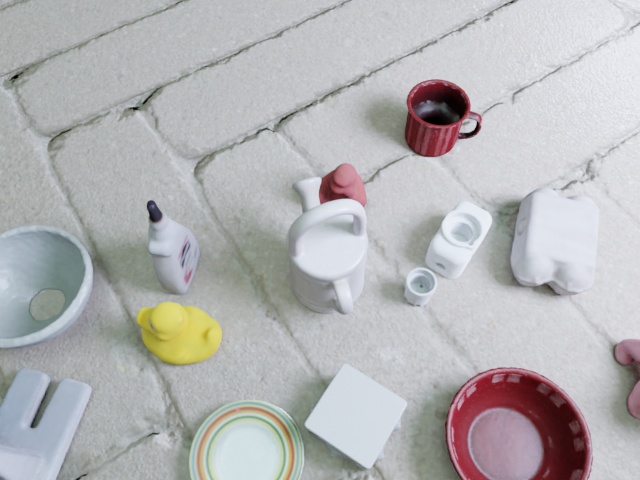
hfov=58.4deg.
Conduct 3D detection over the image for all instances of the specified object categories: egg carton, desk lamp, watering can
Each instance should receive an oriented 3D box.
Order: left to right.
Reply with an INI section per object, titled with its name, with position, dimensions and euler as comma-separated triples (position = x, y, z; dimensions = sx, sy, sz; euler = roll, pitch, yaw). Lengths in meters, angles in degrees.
[desk lamp]
position = -0.355, 0.210, 0.581
dimensions = 0.118, 0.213, 0.203
euler = 11, 62, 7
[watering can]
position = 0.004, 0.003, 0.702
dimensions = 0.101, 0.194, 0.172
euler = -36, 67, -17
[egg carton]
position = 0.316, 0.000, 0.773
dimensions = 0.107, 0.069, 0.150
euler = 13, 63, 7

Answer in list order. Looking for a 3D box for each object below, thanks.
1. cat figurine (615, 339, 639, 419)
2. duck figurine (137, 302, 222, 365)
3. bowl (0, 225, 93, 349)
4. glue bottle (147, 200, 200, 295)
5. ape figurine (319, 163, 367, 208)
[cat figurine]
position = 0.407, 0.161, 0.659
dimensions = 0.067, 0.118, 0.128
euler = -2, 62, 0
[duck figurine]
position = -0.176, 0.108, 0.708
dimensions = 0.104, 0.086, 0.077
euler = 11, 62, 6
[bowl]
position = -0.367, 0.068, 0.736
dimensions = 0.167, 0.075, 0.167
euler = 0, 62, 0
[glue bottle]
position = -0.189, 0.002, 0.715
dimensions = 0.037, 0.173, 0.078
euler = 7, 62, 4
[ape figurine]
position = 0.032, -0.074, 0.801
dimensions = 0.077, 0.092, 0.076
euler = 32, 67, 17
